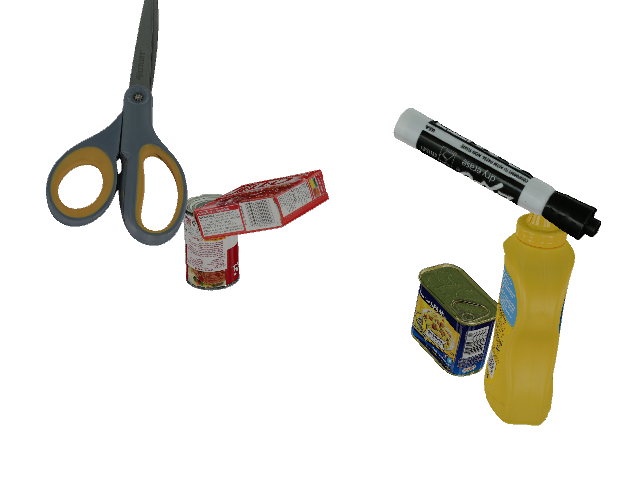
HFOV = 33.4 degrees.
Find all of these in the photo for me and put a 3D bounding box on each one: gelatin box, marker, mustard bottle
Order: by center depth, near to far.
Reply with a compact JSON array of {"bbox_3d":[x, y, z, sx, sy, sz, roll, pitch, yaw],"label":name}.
[{"bbox_3d":[0.093,-0.035,0.566,0.121,0.020,0.020,32,12,20],"label":"marker"},{"bbox_3d":[-0.050,-0.030,0.887,0.089,0.030,0.073,-8,15,36],"label":"gelatin box"},{"bbox_3d":[0.176,0.053,0.894,0.058,0.192,0.096,4,28,3],"label":"mustard bottle"}]

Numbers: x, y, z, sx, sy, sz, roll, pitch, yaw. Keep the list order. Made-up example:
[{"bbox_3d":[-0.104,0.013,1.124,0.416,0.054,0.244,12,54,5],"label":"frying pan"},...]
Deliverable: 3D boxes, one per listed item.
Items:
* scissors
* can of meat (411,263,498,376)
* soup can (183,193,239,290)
[{"bbox_3d":[-0.138,-0.083,0.700,0.096,0.202,0.016,-8,-29,-14],"label":"scissors"},{"bbox_3d":[0.148,0.090,1.190,0.057,0.084,0.102,-14,40,-27],"label":"can of meat"},{"bbox_3d":[-0.136,0.001,1.324,0.068,0.102,0.068,0,26,0],"label":"soup can"}]
